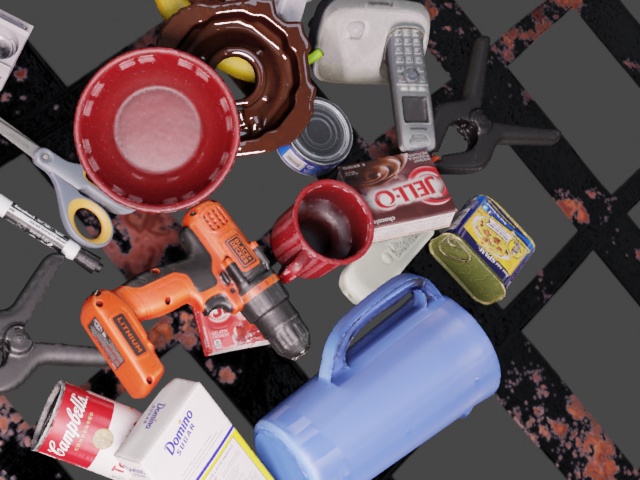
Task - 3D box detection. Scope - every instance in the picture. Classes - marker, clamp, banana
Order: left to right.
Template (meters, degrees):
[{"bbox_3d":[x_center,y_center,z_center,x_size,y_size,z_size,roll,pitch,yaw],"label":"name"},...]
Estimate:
[{"bbox_3d":[-0.272,0.100,0.988,0.171,0.039,0.120,-39,88,-32],"label":"clamp"},{"bbox_3d":[-0.264,-0.004,1.038,0.121,0.020,0.020,34,61,-11],"label":"marker"},{"bbox_3d":[-0.098,-0.217,1.169,0.197,0.070,0.037,21,21,-9],"label":"banana"},{"bbox_3d":[0.185,-0.150,1.296,0.209,0.036,0.164,-31,87,-30],"label":"clamp"}]

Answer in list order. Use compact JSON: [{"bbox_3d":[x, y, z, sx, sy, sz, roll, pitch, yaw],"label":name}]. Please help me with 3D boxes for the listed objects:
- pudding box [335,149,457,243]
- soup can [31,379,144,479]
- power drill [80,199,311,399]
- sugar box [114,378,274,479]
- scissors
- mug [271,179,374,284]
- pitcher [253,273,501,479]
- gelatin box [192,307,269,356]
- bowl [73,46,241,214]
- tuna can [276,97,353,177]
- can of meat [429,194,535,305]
[{"bbox_3d":[0.083,-0.048,1.185,0.113,0.039,0.090,-14,57,-15],"label":"pudding box"},{"bbox_3d":[-0.203,0.178,0.976,0.102,0.069,0.068,25,63,-17],"label":"soup can"},{"bbox_3d":[-0.118,0.072,1.025,0.187,0.057,0.184,-33,83,-34],"label":"power drill"},{"bbox_3d":[-0.106,0.217,0.977,0.093,0.048,0.176,-53,128,-31],"label":"sugar box"},{"bbox_3d":[-0.268,-0.059,1.038,0.201,0.016,0.096,24,67,-29],"label":"scissors"},{"bbox_3d":[-0.007,0.001,1.124,0.093,0.082,0.117,39,60,-9],"label":"mug"},{"bbox_3d":[0.052,0.155,1.071,0.242,0.145,0.149,-32,74,-28],"label":"pitcher"},{"bbox_3d":[-0.084,0.074,1.091,0.089,0.030,0.073,-8,76,-28],"label":"gelatin box"},{"bbox_3d":[-0.161,-0.109,1.061,0.162,0.055,0.162,-1,96,-8],"label":"bowl"},{"bbox_3d":[-0.007,-0.116,1.193,0.086,0.034,0.086,9,69,-23],"label":"tuna can"},{"bbox_3d":[0.189,0.009,1.231,0.102,0.058,0.083,46,57,-5],"label":"can of meat"}]
